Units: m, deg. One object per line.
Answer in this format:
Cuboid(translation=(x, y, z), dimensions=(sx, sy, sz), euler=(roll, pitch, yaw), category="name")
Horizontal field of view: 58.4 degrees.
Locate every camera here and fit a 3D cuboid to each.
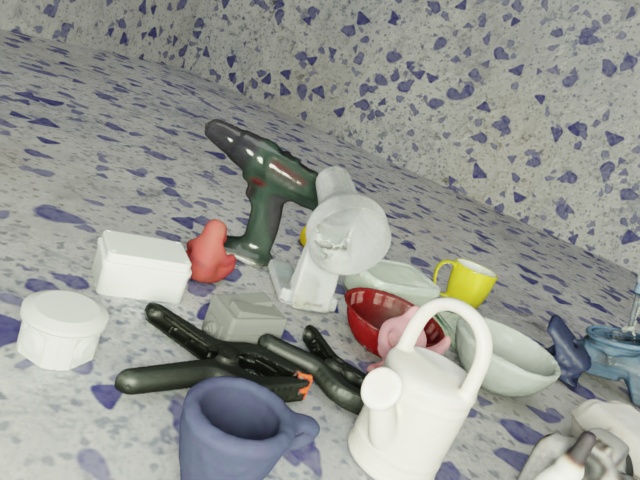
Cuboid(translation=(0.325, 0.271, 0.648), dimensions=(0.137, 0.101, 0.142), euler=(3, 25, -47), category="camera")

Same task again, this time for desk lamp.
Cuboid(translation=(0.008, 0.003, 0.875), dimensions=(0.118, 0.213, 0.202), euler=(15, 18, -22), category="desk lamp")

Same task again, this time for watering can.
Cuboid(translation=(0.106, 0.151, 0.582), dimensions=(0.100, 0.194, 0.173), euler=(27, 18, 16), category="watering can")

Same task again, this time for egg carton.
Cuboid(translation=(0.424, 0.282, 0.789), dimensions=(0.107, 0.069, 0.150), euler=(12, 20, -30), category="egg carton")

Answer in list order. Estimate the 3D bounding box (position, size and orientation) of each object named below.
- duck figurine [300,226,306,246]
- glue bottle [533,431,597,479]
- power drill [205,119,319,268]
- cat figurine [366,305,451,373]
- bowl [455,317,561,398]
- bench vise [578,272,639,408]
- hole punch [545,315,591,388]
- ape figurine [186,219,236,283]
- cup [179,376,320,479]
Cuboid(translation=(0.011, -0.016, 1.155), dimensions=(0.078, 0.086, 0.104), euler=(3, 25, -47), category="duck figurine")
Cuboid(translation=(0.182, 0.229, 0.476), dimensions=(0.037, 0.173, 0.078), euler=(31, 19, 27), category="glue bottle")
Cuboid(translation=(-0.108, -0.069, 0.958), dimensions=(0.230, 0.208, 0.075), euler=(19, 17, -11), category="power drill")
Cuboid(translation=(0.119, 0.144, 0.751), dimensions=(0.128, 0.118, 0.067), euler=(12, 20, -31), category="cat figurine")
Cuboid(translation=(0.274, 0.189, 0.878), dimensions=(0.167, 0.075, 0.167), euler=(20, 17, -6), category="bowl")
Cuboid(translation=(0.594, 0.181, 1.047), dimensions=(0.207, 0.220, 0.122), euler=(25, 17, 9), category="bench vise")
Cuboid(translation=(0.441, 0.197, 1.031), dimensions=(0.101, 0.091, 0.109), euler=(29, 18, 20), category="hole punch")
Cuboid(translation=(-0.161, 0.013, 0.846), dimensions=(0.077, 0.092, 0.076), euler=(27, 18, 16), category="ape figurine")
Cuboid(translation=(-0.065, 0.175, 0.468), dimensions=(0.118, 0.095, 0.091), euler=(14, 19, -26), category="cup")
